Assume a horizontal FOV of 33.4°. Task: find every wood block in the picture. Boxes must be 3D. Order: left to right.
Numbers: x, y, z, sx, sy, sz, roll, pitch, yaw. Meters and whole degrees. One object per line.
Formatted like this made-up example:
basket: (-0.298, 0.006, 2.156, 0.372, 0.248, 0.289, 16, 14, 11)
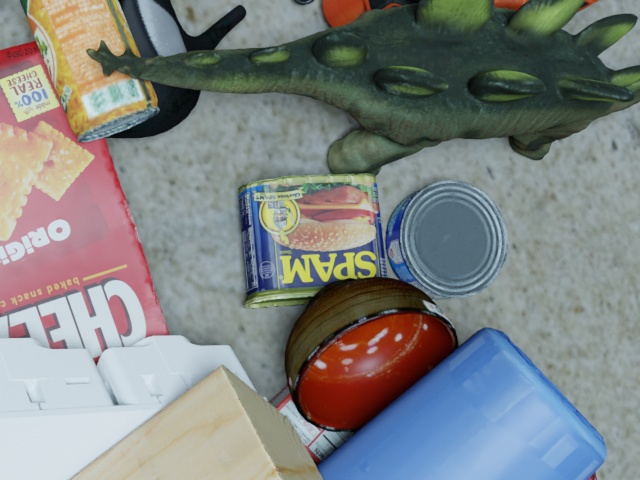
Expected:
wood block: (-0.099, 0.178, 0.597, 0.206, 0.090, 0.090, -37, 140, 3)

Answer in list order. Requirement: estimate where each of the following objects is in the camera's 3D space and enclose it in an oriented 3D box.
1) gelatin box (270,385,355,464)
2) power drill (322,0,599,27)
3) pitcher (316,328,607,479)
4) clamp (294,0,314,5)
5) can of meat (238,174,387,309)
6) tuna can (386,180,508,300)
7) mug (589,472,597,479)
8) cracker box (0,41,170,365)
gelatin box: (0.014, 0.116, 0.745, 0.089, 0.030, 0.073, -45, 99, -18)
power drill: (0.117, -0.191, 0.746, 0.187, 0.185, 0.057, -5, 86, -28)
pitcher: (0.058, 0.177, 0.648, 0.243, 0.145, 0.149, -44, 88, 5)
clamp: (-0.071, -0.261, 0.711, 0.036, 0.164, 0.210, -41, 87, -7)
can of meat: (-0.005, 0.001, 0.739, 0.102, 0.058, 0.084, -3, 81, -19)
tuna can: (0.092, 0.001, 0.782, 0.086, 0.034, 0.086, 2, 83, -18)
mug: (0.137, 0.165, 0.746, 0.081, 0.093, 0.117, 3, 91, -12)
cracker box: (-0.204, -0.004, 0.666, 0.164, 0.072, 0.214, -18, 89, -19)
